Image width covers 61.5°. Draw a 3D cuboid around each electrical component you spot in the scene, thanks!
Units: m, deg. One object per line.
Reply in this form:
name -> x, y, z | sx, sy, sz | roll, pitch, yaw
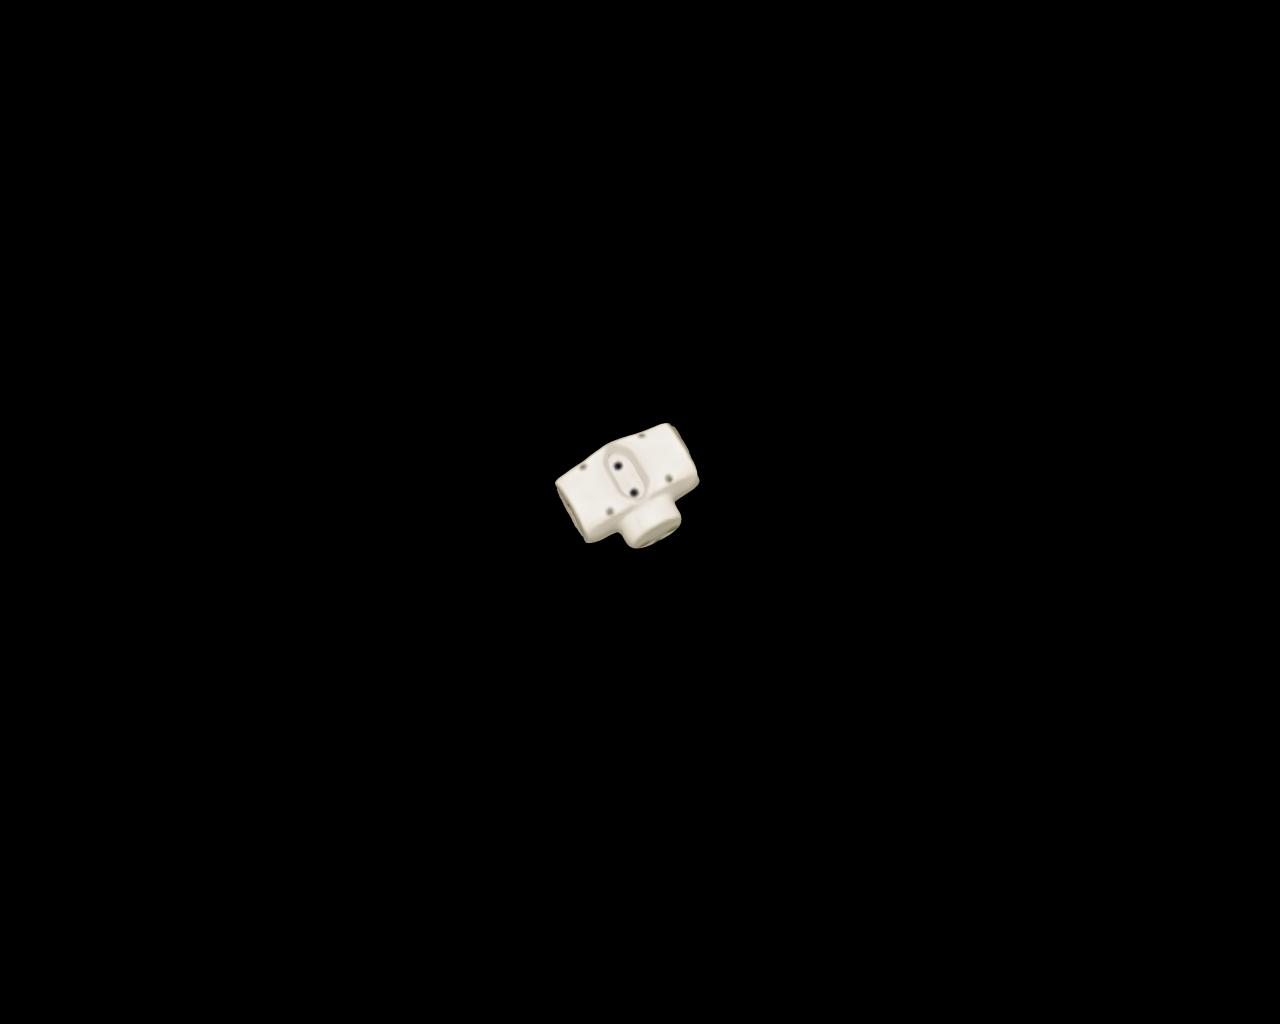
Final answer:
electrical component -> 0.001, -0.003, 0.650 | 0.077, 0.079, 0.043 | -27, -14, -7
